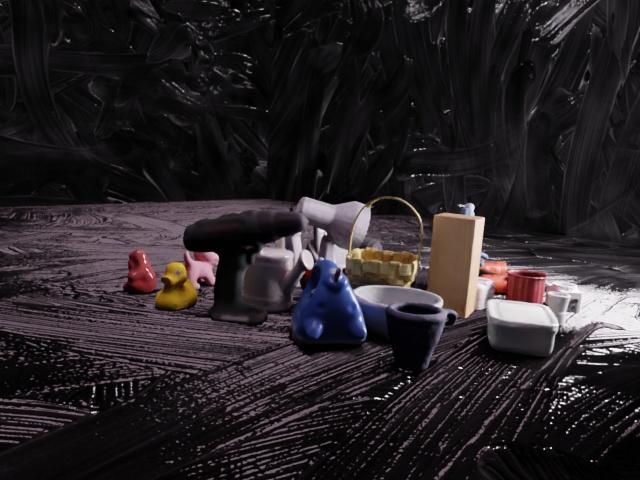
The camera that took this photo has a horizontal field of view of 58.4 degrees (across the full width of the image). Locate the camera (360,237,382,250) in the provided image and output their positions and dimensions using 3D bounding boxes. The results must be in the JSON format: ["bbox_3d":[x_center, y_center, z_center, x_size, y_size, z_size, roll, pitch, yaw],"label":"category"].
[{"bbox_3d":[0.110,0.018,1.742,0.136,0.101,0.144,11,11,40],"label":"camera"}]

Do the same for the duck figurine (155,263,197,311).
[{"bbox_3d":[-0.283,0.086,1.133,0.077,0.086,0.105,6,8,15],"label":"duck figurine"}]

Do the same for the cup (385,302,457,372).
[{"bbox_3d":[0.153,0.149,0.871,0.118,0.095,0.091,0,9,-22],"label":"cup"}]

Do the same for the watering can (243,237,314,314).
[{"bbox_3d":[-0.095,0.042,1.148,0.172,0.194,0.101,5,8,8],"label":"watering can"}]

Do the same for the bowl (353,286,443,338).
[{"bbox_3d":[0.135,0.135,1.031,0.167,0.075,0.167,4,8,0],"label":"bowl"}]

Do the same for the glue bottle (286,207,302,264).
[{"bbox_3d":[-0.078,-0.004,1.548,0.037,0.173,0.077,-4,11,-42],"label":"glue bottle"}]

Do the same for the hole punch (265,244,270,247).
[{"bbox_3d":[-0.145,0.044,1.473,0.108,0.091,0.101,10,10,37],"label":"hole punch"}]

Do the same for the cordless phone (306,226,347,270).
[{"bbox_3d":[0.035,-0.007,1.580,0.148,0.185,0.093,-3,11,-39],"label":"cordless phone"}]

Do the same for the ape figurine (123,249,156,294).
[{"bbox_3d":[-0.386,0.065,1.215,0.076,0.092,0.078,4,8,5],"label":"ape figurine"}]

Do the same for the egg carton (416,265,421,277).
[{"bbox_3d":[0.206,0.077,1.485,0.107,0.069,0.150,6,8,14],"label":"egg carton"}]

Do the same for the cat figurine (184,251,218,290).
[{"bbox_3d":[-0.273,0.045,1.317,0.067,0.118,0.128,8,9,26],"label":"cat figurine"}]

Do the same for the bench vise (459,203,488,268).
[{"bbox_3d":[0.356,0.023,1.403,0.121,0.220,0.207,5,8,7],"label":"bench vise"}]

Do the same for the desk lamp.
[{"bbox_3d":[0.013,0.005,1.389,0.203,0.213,0.117,2,9,-15],"label":"desk lamp"}]

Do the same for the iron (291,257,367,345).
[{"bbox_3d":[0.007,0.095,1.010,0.119,0.141,0.258,2,8,-12],"label":"iron"}]

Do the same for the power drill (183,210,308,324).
[{"bbox_3d":[-0.139,0.044,1.060,0.229,0.208,0.076,5,8,7],"label":"power drill"}]
